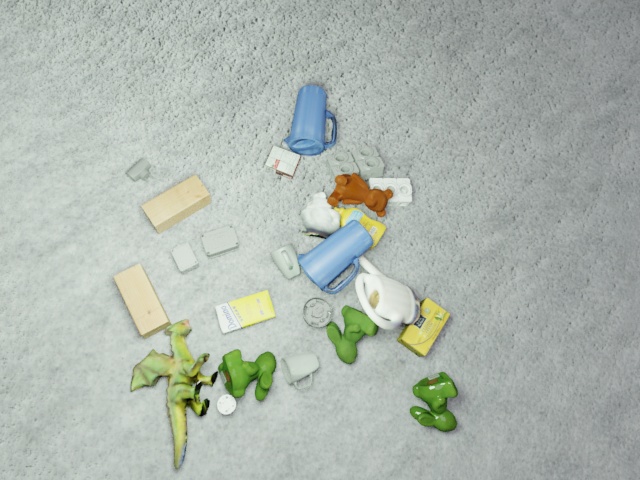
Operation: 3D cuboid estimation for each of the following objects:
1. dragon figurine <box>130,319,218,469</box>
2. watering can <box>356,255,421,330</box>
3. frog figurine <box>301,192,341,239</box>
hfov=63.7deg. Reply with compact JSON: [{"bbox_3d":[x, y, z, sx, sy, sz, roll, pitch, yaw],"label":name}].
[{"bbox_3d":[-0.454,0.438,1.550,0.243,0.120,0.417,11,68,14],"label":"dragon figurine"},{"bbox_3d":[0.209,0.158,1.698,0.223,0.102,0.356,20,35,-25],"label":"watering can"},{"bbox_3d":[0.005,-0.089,1.768,0.137,0.122,0.160,8,82,15],"label":"frog figurine"}]
